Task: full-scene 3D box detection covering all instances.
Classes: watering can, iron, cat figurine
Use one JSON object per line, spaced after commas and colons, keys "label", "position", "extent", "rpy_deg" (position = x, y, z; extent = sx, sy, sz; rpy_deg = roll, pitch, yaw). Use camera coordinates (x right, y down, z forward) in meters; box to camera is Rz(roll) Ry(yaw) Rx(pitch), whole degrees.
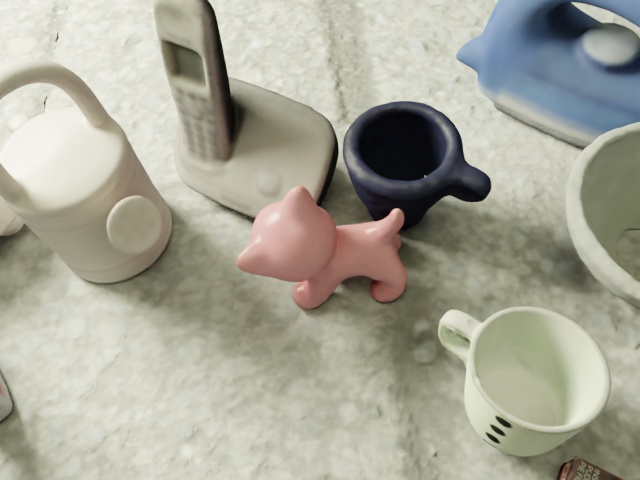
{"label": "watering can", "position": [-0.181, -0.049, 0.431], "extent": [0.172, 0.194, 0.101], "rpy_deg": [16, 64, 13]}
{"label": "iron", "position": [0.256, -0.163, 0.489], "extent": [0.257, 0.141, 0.119], "rpy_deg": [31, 68, 19]}
{"label": "cat figurine", "position": [0.004, 0.002, 0.432], "extent": [0.128, 0.118, 0.067], "rpy_deg": [-9, 61, 0]}

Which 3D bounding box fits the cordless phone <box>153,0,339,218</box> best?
{"label": "cordless phone", "position": [-0.060, -0.101, 0.455], "extent": [0.147, 0.185, 0.094], "rpy_deg": [21, 65, 15]}

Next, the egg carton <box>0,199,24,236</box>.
{"label": "egg carton", "position": [-0.338, -0.013, 0.494], "extent": [0.107, 0.069, 0.150], "rpy_deg": [40, 71, 22]}

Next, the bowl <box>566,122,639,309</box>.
{"label": "bowl", "position": [0.266, -0.006, 0.441], "extent": [0.167, 0.075, 0.167], "rpy_deg": [-2, 61, 3]}

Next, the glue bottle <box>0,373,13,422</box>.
{"label": "glue bottle", "position": [-0.275, 0.076, 0.381], "extent": [0.037, 0.173, 0.078], "rpy_deg": [-39, 65, -16]}

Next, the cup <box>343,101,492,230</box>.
{"label": "cup", "position": [0.078, -0.046, 0.466], "extent": [0.117, 0.095, 0.092], "rpy_deg": [25, 66, 17]}
